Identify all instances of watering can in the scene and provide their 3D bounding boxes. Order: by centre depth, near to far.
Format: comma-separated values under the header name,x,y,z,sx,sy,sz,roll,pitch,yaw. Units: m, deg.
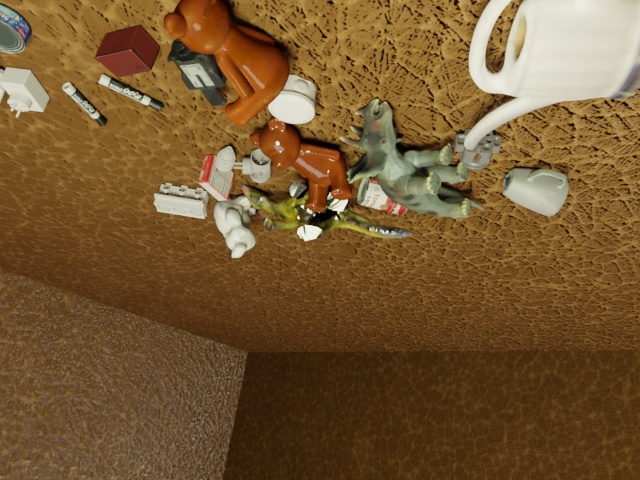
name,x,y,z,sx,sy,sz,roll,pitch,yaw
watering can,0.315,-0.230,0.707,0.224,0.106,0.341,4,-25,9

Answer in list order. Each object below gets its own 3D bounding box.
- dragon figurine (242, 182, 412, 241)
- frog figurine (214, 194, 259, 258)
name,x,y,z,sx,sy,sz,roll,pitch,yaw
dragon figurine,0.004,-0.061,1.221,0.410,0.122,0.243,15,5,2
frog figurine,-0.218,-0.030,1.306,0.122,0.162,0.135,16,-24,-11
